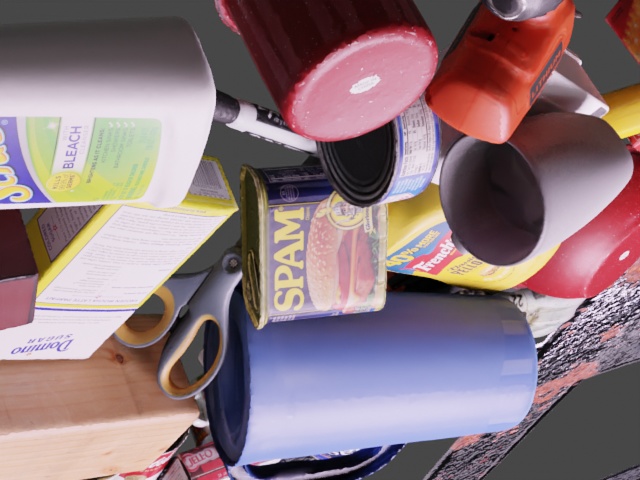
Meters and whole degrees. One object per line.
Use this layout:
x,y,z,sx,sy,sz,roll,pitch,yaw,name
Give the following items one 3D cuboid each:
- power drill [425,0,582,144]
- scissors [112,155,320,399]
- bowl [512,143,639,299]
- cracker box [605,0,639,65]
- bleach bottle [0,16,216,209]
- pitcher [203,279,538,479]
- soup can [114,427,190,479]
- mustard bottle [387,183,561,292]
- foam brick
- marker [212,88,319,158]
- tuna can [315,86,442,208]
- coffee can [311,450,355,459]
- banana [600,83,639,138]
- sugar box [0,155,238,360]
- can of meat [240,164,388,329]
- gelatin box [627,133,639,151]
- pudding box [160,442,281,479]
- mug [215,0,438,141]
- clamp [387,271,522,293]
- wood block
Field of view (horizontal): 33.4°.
0.106,-0.127,0.510,0.184,0.057,0.188,-55,173,-27,power drill
-0.077,0.013,0.721,0.016,0.096,0.202,-41,156,-75,scissors
0.236,-0.002,0.901,0.162,0.055,0.162,-34,154,-20,bowl
0.303,-0.085,0.670,0.163,0.214,0.072,-7,148,-34,cracker box
-0.178,-0.049,0.482,0.250,0.068,0.103,-8,149,-27,bleach bottle
0.036,0.108,0.819,0.242,0.145,0.149,0,158,-20,pitcher
-0.158,0.173,0.908,0.068,0.068,0.102,-8,150,-32,soup can
0.081,-0.009,0.773,0.191,0.058,0.096,13,146,-38,mustard bottle
-0.183,0.004,0.558,0.051,0.078,0.053,-11,150,-25,foam brick
-0.031,-0.068,0.625,0.020,0.020,0.120,-39,151,25,marker
0.032,-0.063,0.615,0.033,0.086,0.086,-12,151,-29,tuna can
0.016,0.138,0.959,0.103,0.103,0.140,-24,154,-3,coffee can
0.222,-0.091,0.770,0.197,0.037,0.070,-17,-174,-6,banana
-0.139,0.012,0.651,0.093,0.048,0.176,6,143,-48,sugar box
-0.004,0.001,0.678,0.083,0.057,0.102,-5,112,-14,can of meat
0.288,-0.095,0.850,0.073,0.030,0.089,-37,152,23,gelatin box
-0.094,0.208,0.935,0.089,0.039,0.114,-13,153,-32,pudding box
0.012,-0.101,0.531,0.093,0.081,0.117,-37,152,22,mug
0.127,0.010,0.896,0.171,0.039,0.120,-9,136,-32,clamp
-0.199,0.111,0.729,0.205,0.091,0.090,2,143,-44,wood block
